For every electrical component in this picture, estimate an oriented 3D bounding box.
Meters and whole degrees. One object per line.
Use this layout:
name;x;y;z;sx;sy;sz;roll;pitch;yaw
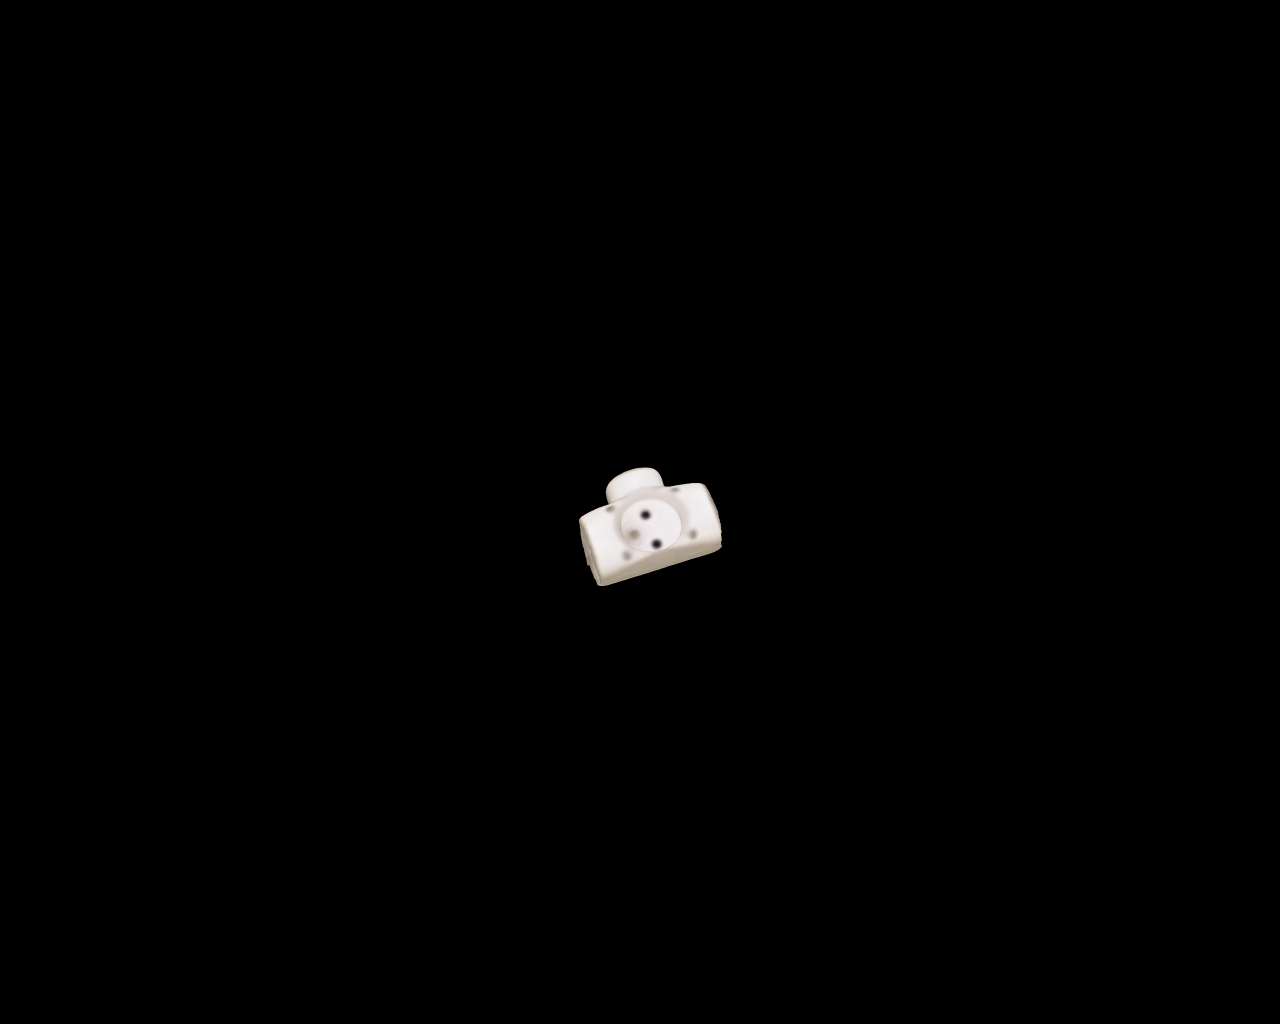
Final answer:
electrical component;0.001;-0.003;0.650;0.077;0.079;0.044;-17;-22;-7
